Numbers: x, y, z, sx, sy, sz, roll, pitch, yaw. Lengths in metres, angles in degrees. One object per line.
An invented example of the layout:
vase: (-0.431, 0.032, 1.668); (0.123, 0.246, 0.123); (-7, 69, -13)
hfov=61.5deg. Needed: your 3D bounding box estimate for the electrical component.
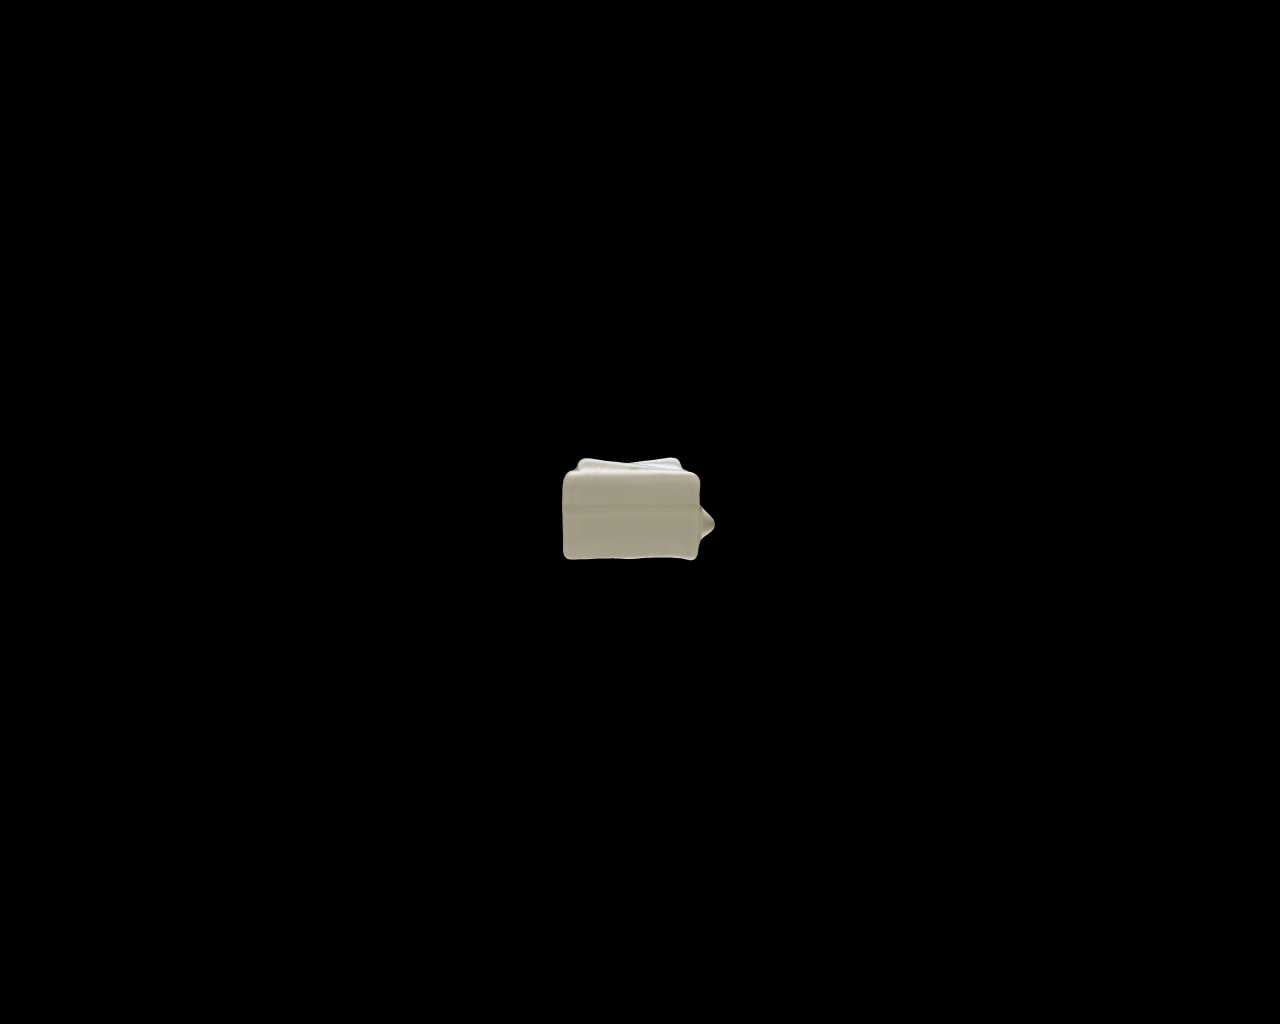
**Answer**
electrical component: (0.001, -0.003, 0.650); (0.096, 0.061, 0.062); (0, 4, -2)
